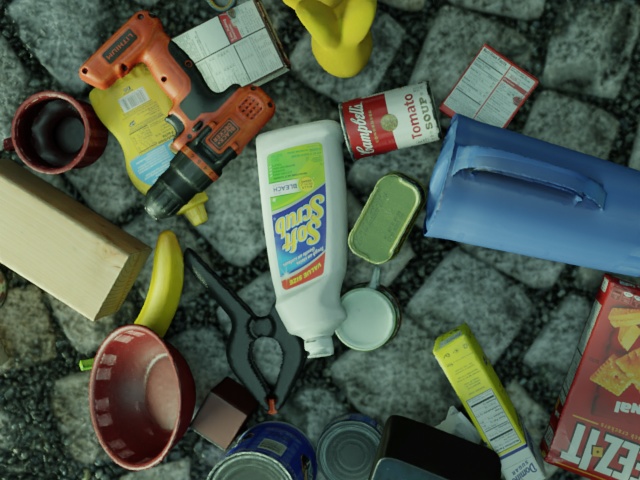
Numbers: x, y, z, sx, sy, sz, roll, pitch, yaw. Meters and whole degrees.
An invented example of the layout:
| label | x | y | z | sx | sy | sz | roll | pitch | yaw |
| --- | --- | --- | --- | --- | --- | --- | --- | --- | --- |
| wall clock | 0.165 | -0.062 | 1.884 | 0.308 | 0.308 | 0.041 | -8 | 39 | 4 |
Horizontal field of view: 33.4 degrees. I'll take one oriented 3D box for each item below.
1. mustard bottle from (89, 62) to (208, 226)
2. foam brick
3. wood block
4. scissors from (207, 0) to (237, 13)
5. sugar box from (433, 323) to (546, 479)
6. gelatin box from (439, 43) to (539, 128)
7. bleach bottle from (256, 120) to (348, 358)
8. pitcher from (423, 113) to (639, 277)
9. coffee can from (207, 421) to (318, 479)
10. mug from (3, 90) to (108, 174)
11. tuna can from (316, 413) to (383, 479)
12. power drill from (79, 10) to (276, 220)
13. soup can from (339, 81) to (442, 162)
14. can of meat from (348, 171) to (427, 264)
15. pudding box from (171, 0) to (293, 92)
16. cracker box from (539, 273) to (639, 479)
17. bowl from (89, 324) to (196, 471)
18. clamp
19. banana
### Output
| label | x | y | z | sx | sy | sz | roll | pitch | yaw |
| --- | --- | --- | --- | --- | --- | --- | --- | --- | --- |
| mustard bottle | -0.180 | -0.104 | 1.220 | 0.096 | 0.058 | 0.191 | -28 | 89 | 2 |
| foam brick | -0.108 | 0.198 | 1.220 | 0.051 | 0.078 | 0.053 | 32 | 100 | 5 |
| wood block | -0.311 | -0.003 | 1.232 | 0.206 | 0.090 | 0.091 | 31 | 98 | 5 |
| scissors | -0.105 | -0.361 | 1.213 | 0.096 | 0.016 | 0.202 | -5 | 93 | 8 |
| sugar box | 0.186 | 0.181 | 1.164 | 0.048 | 0.093 | 0.176 | -32 | 89 | 10 |
| gelatin box | 0.186 | -0.159 | 1.173 | 0.073 | 0.030 | 0.089 | 36 | 98 | 7 |
| bleach bottle | -0.008 | 0.001 | 1.169 | 0.103 | 0.068 | 0.251 | -10 | 79 | 13 |
| pitcher | 0.236 | -0.042 | 1.108 | 0.243 | 0.149 | 0.145 | 14 | 123 | 0 |
| coffee can | -0.062 | 0.267 | 1.185 | 0.103 | 0.140 | 0.103 | 1 | 94 | 9 |
| mug | -0.305 | -0.120 | 1.227 | 0.117 | 0.081 | 0.093 | -14 | 92 | 9 |
| tuna can | 0.038 | 0.244 | 1.221 | 0.086 | 0.033 | 0.086 | 1 | 94 | 8 |
| power drill | -0.170 | -0.141 | 1.165 | 0.187 | 0.057 | 0.184 | 44 | 85 | -4 |
| soup can | 0.078 | -0.131 | 1.173 | 0.102 | 0.068 | 0.068 | -13 | 92 | 9 |
| can of meat | 0.074 | -0.024 | 1.172 | 0.057 | 0.084 | 0.102 | 28 | 97 | 6 |
| pudding box | -0.101 | -0.211 | 1.211 | 0.113 | 0.039 | 0.090 | -25 | 92 | 12 |
| cracker box | 0.351 | 0.163 | 1.147 | 0.164 | 0.072 | 0.214 | 20 | 97 | 7 |
| bowl | -0.189 | 0.173 | 1.192 | 0.162 | 0.055 | 0.162 | -2 | 87 | 42 |
| clamp | -0.075 | 0.094 | 1.228 | 0.164 | 0.036 | 0.210 | -1 | 91 | 9 |
| banana | -0.200 | 0.082 | 1.235 | 0.198 | 0.069 | 0.037 | -58 | 42 | 9 |
